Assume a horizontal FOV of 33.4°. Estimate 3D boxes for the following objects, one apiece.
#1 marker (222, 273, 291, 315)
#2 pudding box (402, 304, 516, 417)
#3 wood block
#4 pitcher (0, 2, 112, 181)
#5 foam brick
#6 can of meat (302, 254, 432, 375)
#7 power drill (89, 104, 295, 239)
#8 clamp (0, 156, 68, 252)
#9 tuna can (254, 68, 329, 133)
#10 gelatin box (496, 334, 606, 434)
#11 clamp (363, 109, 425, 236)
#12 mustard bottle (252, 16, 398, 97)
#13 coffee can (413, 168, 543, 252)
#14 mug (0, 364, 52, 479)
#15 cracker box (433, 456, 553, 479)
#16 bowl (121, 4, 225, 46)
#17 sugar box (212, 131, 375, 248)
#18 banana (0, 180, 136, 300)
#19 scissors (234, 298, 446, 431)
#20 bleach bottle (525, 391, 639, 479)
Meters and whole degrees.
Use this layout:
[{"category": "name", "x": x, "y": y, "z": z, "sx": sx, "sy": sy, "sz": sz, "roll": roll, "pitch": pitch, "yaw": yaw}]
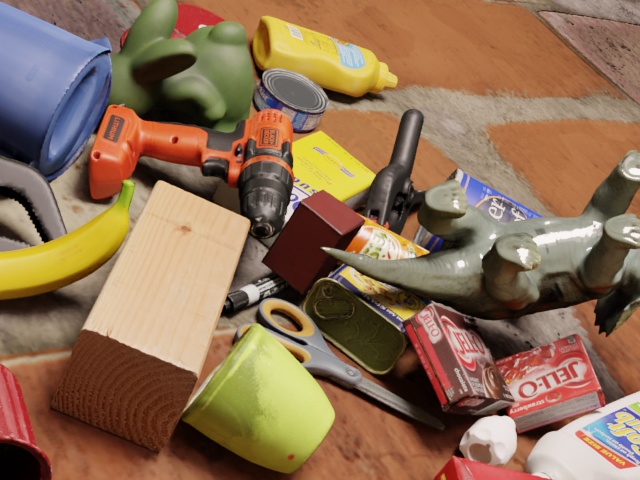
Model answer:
[{"category": "marker", "x": -0.051, "y": 0.044, "z": 0.982, "sx": 0.020, "sy": 0.020, "sz": 0.120, "roll": 42, "pitch": 35, "yaw": 19}, {"category": "pudding box", "x": 0.125, "y": 0.110, "z": 0.955, "sx": 0.113, "sy": 0.039, "sz": 0.090, "roll": 26, "pitch": 37, "yaw": -61}, {"category": "wood block", "x": -0.127, "y": 0.053, "z": 0.848, "sx": 0.090, "sy": 0.090, "sz": 0.206, "roll": 24, "pitch": 33, "yaw": -7}, {"category": "pitcher", "x": -0.323, "y": -0.155, "z": 0.962, "sx": 0.243, "sy": 0.145, "sz": 0.149, "roll": 27, "pitch": 21, "yaw": 3}, {"category": "foam brick", "x": -0.006, "y": 0.001, "z": 0.978, "sx": 0.051, "sy": 0.078, "sz": 0.052, "roll": 40, "pitch": 27, "yaw": 12}, {"category": "can of meat", "x": 0.047, "y": 0.065, "z": 0.994, "sx": 0.102, "sy": 0.058, "sz": 0.083, "roll": 36, "pitch": 32, "yaw": 11}, {"category": "power drill", "x": -0.117, "y": -0.067, "z": 1.000, "sx": 0.187, "sy": 0.057, "sz": 0.184, "roll": 6, "pitch": 35, "yaw": -3}, {"category": "clamp", "x": -0.293, "y": -0.037, "z": 0.862, "sx": 0.210, "sy": 0.036, "sz": 0.164, "roll": 45, "pitch": 65, "yaw": -2}, {"category": "tuna can", "x": -0.035, "y": -0.165, "z": 1.264, "sx": 0.086, "sy": 0.034, "sz": 0.086, "roll": 20, "pitch": 34, "yaw": -14}, {"category": "gelatin box", "x": 0.214, "y": 0.135, "z": 1.004, "sx": 0.073, "sy": 0.089, "sz": 0.030, "roll": -99, "pitch": 166, "yaw": -50}, {"category": "clamp", "x": 0.084, "y": -0.064, "z": 1.156, "sx": 0.039, "sy": 0.120, "sz": 0.171, "roll": 0, "pitch": 26, "yaw": 24}, {"category": "mustard bottle", "x": 0.012, "y": -0.226, "z": 1.359, "sx": 0.191, "sy": 0.058, "sz": 0.096, "roll": 13, "pitch": 31, "yaw": -23}, {"category": "coffee can", "x": 0.182, "y": 0.001, "z": 1.139, "sx": 0.140, "sy": 0.103, "sz": 0.102, "roll": 29, "pitch": 33, "yaw": -2}, {"category": "mug", "x": -0.235, "y": 0.133, "z": 0.674, "sx": 0.117, "sy": 0.093, "sz": 0.081, "roll": -23, "pitch": 45, "yaw": -9}, {"category": "cracker box", "x": 0.193, "y": 0.267, "z": 0.818, "sx": 0.213, "sy": 0.072, "sz": 0.164, "roll": 16, "pitch": 35, "yaw": -20}, {"category": "bowl", "x": -0.147, "y": -0.227, "z": 1.244, "sx": 0.162, "sy": 0.055, "sz": 0.162, "roll": 20, "pitch": 35, "yaw": -14}, {"category": "sugar box", "x": -0.021, "y": -0.054, "z": 1.114, "sx": 0.093, "sy": 0.048, "sz": 0.175, "roll": 39, "pitch": 33, "yaw": 15}, {"category": "banana", "x": -0.231, "y": 0.012, "z": 0.830, "sx": 0.197, "sy": 0.069, "sz": 0.037, "roll": -19, "pitch": 15, "yaw": -13}, {"category": "scissors", "x": 0.018, "y": 0.107, "z": 0.954, "sx": 0.201, "sy": 0.016, "sz": 0.096, "roll": 20, "pitch": 34, "yaw": -14}, {"category": "bleach bottle", "x": 0.274, "y": 0.203, "z": 0.976, "sx": 0.250, "sy": 0.068, "sz": 0.103, "roll": -11, "pitch": 50, "yaw": -42}]
